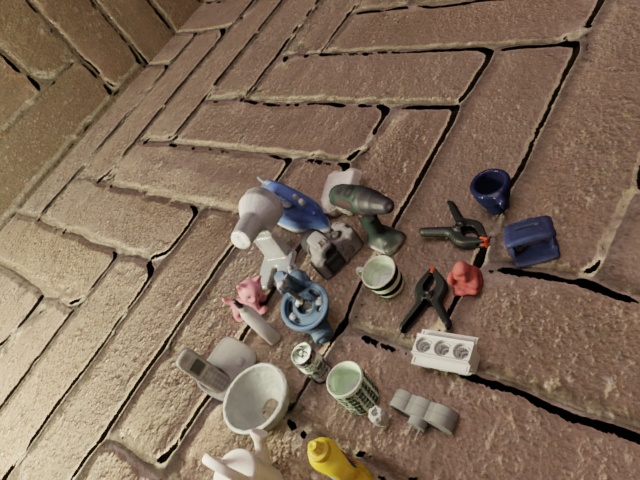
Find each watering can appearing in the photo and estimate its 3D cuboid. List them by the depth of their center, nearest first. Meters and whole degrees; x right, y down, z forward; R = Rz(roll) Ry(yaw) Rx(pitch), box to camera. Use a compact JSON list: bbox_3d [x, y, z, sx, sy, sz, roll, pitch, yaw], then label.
[{"bbox_3d":[-0.159,0.462,1.139,0.100,0.195,0.173,-8,50,29],"label":"watering can"}]

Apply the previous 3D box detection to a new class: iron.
[{"bbox_3d":[-0.078,-0.107,1.624,0.257,0.142,0.119,25,71,45],"label":"iron"}]

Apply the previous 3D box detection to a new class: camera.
[{"bbox_3d":[0.014,0.005,1.493,0.143,0.101,0.136,-45,42,-7],"label":"camera"}]

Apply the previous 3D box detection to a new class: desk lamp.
[{"bbox_3d":[-0.151,-0.006,1.531,0.117,0.214,0.203,-11,48,27],"label":"desk lamp"}]

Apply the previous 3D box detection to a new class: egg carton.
[{"bbox_3d":[0.063,-0.135,1.606,0.107,0.070,0.150,-6,51,30],"label":"egg carton"}]

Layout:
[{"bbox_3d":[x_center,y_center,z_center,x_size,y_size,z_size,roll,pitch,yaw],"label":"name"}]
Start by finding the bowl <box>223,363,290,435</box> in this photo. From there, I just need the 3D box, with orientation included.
[{"bbox_3d":[-0.130,0.369,1.292,0.167,0.075,0.167,-19,45,20],"label":"bowl"}]

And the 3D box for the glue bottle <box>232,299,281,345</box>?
[{"bbox_3d":[-0.163,0.191,1.396,0.037,0.174,0.077,-46,43,-9],"label":"glue bottle"}]

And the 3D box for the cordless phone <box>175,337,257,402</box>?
[{"bbox_3d":[-0.248,0.287,1.361,0.093,0.186,0.148,8,59,39],"label":"cordless phone"}]

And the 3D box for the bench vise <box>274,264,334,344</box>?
[{"bbox_3d":[-0.062,0.127,1.349,0.121,0.220,0.206,-43,42,-6],"label":"bench vise"}]

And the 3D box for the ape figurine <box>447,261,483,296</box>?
[{"bbox_3d":[0.311,0.078,1.233,0.076,0.092,0.077,-41,42,-3],"label":"ape figurine"}]

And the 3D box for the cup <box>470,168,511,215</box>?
[{"bbox_3d":[0.407,-0.096,1.318,0.091,0.095,0.117,-29,43,10],"label":"cup"}]

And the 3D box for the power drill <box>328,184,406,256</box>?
[{"bbox_3d":[0.127,-0.057,1.390,0.228,0.209,0.076,26,71,45],"label":"power drill"}]

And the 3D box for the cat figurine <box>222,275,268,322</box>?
[{"bbox_3d":[-0.194,0.147,1.498,0.127,0.118,0.067,-23,44,16],"label":"cat figurine"}]

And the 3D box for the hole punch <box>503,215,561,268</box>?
[{"bbox_3d":[0.444,-0.009,1.219,0.108,0.091,0.101,-17,46,22],"label":"hole punch"}]
